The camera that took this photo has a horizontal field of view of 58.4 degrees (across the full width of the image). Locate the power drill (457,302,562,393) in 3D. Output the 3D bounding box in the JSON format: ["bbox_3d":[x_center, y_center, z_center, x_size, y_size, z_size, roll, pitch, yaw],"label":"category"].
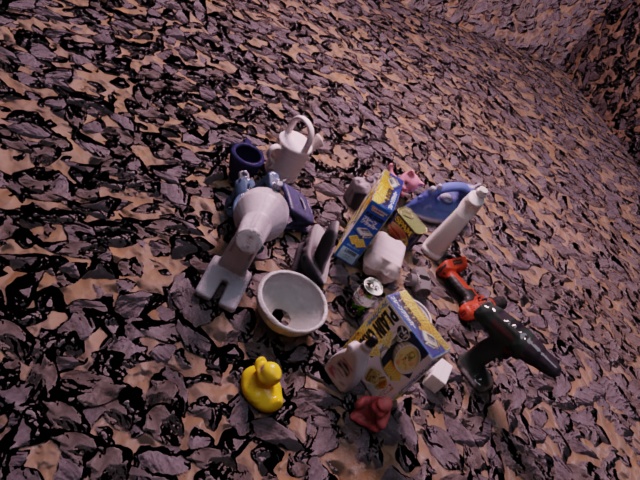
[{"bbox_3d":[0.433,0.273,1.371,0.076,0.208,0.229,-16,60,-42],"label":"power drill"}]

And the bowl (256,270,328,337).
[{"bbox_3d":[-0.071,0.151,1.262,0.168,0.074,0.167,18,42,-17],"label":"bowl"}]

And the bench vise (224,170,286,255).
[{"bbox_3d":[-0.160,-0.099,1.340,0.122,0.219,0.207,-15,59,-42],"label":"bench vise"}]

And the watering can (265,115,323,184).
[{"bbox_3d":[-0.068,-0.260,1.581,0.101,0.194,0.173,39,40,7],"label":"watering can"}]

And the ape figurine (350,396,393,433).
[{"bbox_3d":[0.116,0.349,1.175,0.076,0.092,0.077,-3,52,-36],"label":"ape figurine"}]

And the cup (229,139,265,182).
[{"bbox_3d":[-0.204,-0.204,1.512,0.092,0.095,0.117,13,44,-22],"label":"cup"}]

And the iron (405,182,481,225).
[{"bbox_3d":[0.388,-0.133,1.797,0.259,0.141,0.118,-1,51,-34],"label":"iron"}]

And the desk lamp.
[{"bbox_3d":[-0.159,0.013,1.233,0.118,0.213,0.203,27,40,-8],"label":"desk lamp"}]

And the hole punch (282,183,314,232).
[{"bbox_3d":[-0.064,-0.086,1.490,0.101,0.091,0.108,5,48,-30],"label":"hole punch"}]

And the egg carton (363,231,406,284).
[{"bbox_3d":[0.171,0.044,1.533,0.107,0.069,0.150,29,40,-6],"label":"egg carton"}]

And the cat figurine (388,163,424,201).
[{"bbox_3d":[0.253,-0.186,1.780,0.127,0.117,0.067,41,40,9],"label":"cat figurine"}]

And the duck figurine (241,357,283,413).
[{"bbox_3d":[-0.101,0.275,1.109,0.078,0.086,0.104,-14,59,-41],"label":"duck figurine"}]

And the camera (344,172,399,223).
[{"bbox_3d":[0.168,-0.123,1.674,0.144,0.100,0.136,-6,54,-37],"label":"camera"}]

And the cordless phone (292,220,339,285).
[{"bbox_3d":[0.013,0.005,1.377,0.094,0.185,0.147,22,41,-14],"label":"cordless phone"}]

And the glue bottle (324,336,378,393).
[{"bbox_3d":[0.073,0.246,1.186,0.037,0.173,0.078,-22,64,-45],"label":"glue bottle"}]
